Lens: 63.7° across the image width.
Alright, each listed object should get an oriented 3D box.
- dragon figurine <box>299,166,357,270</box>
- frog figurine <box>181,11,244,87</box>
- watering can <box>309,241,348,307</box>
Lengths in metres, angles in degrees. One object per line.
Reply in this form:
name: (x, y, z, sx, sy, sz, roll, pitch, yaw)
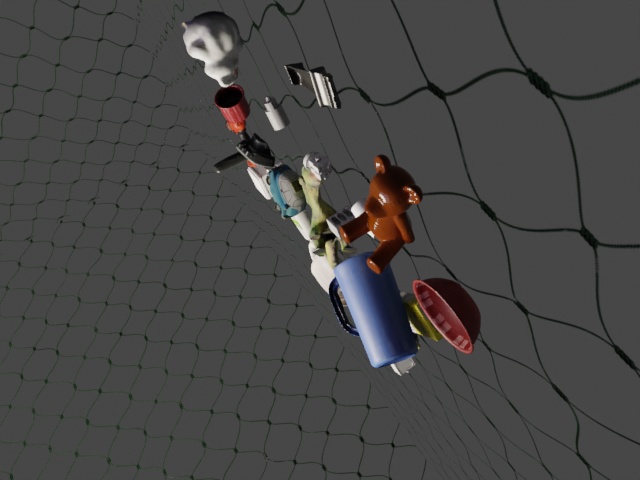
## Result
dragon figurine: (0.004, -0.071, 1.413, 0.402, 0.122, 0.247, 85, 166, -65)
frog figurine: (-0.243, -0.442, 1.201, 0.122, 0.138, 0.159, -12, 93, 48)
watering can: (0.045, 0.128, 1.717, 0.228, 0.104, 0.340, 50, 167, 28)
